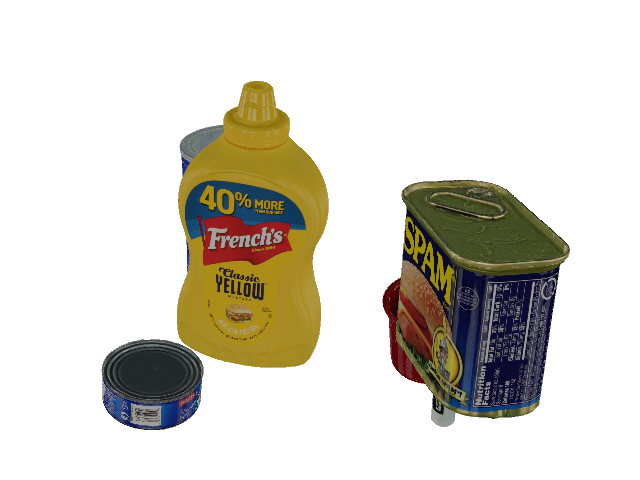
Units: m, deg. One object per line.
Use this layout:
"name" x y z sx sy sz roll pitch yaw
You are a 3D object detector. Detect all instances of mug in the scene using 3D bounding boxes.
"mug" 0.116 0.097 1.076 0.093 0.081 0.117 -18 38 -16

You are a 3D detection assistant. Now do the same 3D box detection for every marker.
"marker" 0.096 0.096 0.806 0.020 0.121 0.020 -1 41 0

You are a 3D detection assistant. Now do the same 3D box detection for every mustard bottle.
"mustard bottle" -0.044 -0.011 0.692 0.096 0.192 0.058 11 30 11

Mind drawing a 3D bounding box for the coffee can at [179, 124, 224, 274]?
"coffee can" -0.080 -0.029 1.026 0.103 0.140 0.103 0 26 0

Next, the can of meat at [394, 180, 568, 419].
"can of meat" 0.074 0.027 0.525 0.057 0.084 0.102 -4 25 -14

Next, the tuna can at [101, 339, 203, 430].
"tuna can" -0.144 0.123 0.913 0.086 0.034 0.086 5 30 -3
